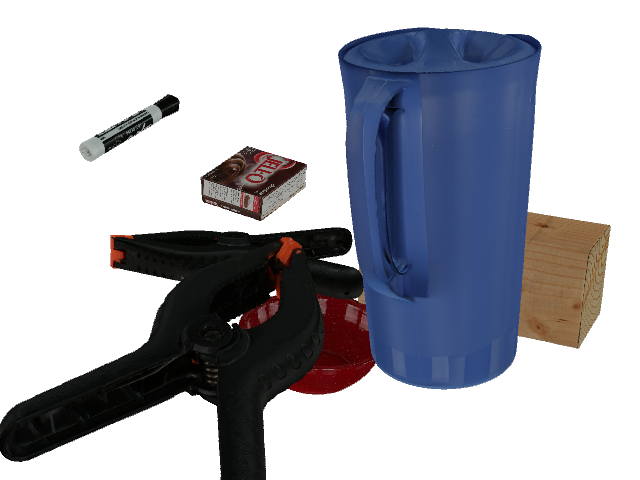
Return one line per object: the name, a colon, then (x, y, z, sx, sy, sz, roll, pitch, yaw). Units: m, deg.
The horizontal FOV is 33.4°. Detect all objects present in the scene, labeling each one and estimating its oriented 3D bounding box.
pudding box: (-0.082, -0.072, 1.326, 0.090, 0.039, 0.113, 17, 35, 23)
clamp: (-0.064, 0.015, 0.863, 0.210, 0.036, 0.164, 1, 12, -9)
pitcher: (0.078, -0.019, 0.740, 0.149, 0.243, 0.145, -8, 23, -11)
bowl: (-0.006, 0.114, 1.121, 0.162, 0.055, 0.162, 3, 25, -2)
wood block: (0.146, 0.021, 0.971, 0.206, 0.090, 0.090, 10, 21, 24)
clamp: (-0.042, 0.061, 0.471, 0.120, 0.039, 0.171, 28, 48, 21)
marker: (-0.179, -0.109, 1.017, 0.020, 0.020, 0.120, 0, 29, 43)
